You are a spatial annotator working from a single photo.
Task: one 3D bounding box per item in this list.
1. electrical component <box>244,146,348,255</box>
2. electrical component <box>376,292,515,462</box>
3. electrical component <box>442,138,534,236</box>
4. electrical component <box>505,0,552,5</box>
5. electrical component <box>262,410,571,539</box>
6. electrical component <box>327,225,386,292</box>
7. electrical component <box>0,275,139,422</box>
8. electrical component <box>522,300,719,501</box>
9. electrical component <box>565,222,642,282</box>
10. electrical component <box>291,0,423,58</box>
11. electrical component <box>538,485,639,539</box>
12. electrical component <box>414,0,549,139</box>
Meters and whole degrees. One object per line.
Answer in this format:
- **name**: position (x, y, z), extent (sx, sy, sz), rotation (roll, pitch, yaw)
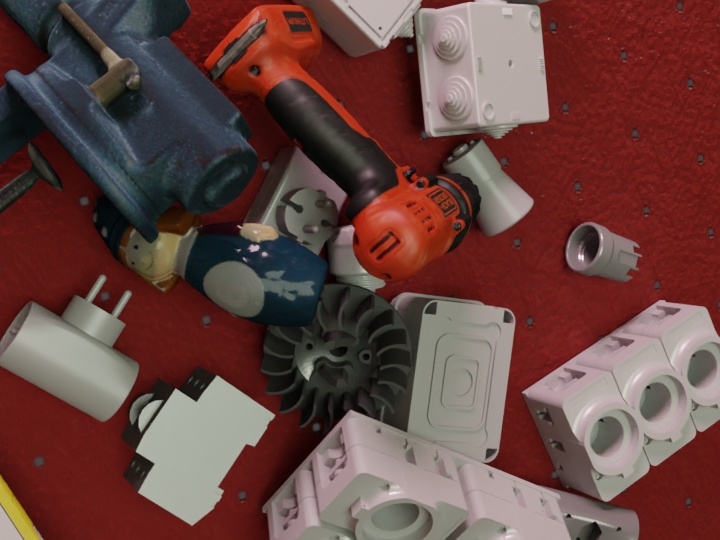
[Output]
- **electrical component**: position (-0.038, -0.035, 0.708), extent (0.047, 0.076, 0.083), rotation (29, 81, -23)
- **electrical component**: position (0.058, 0.076, 0.768), extent (0.078, 0.057, 0.113), rotation (7, 90, -24)
- **electrical component**: position (0.091, -0.063, 0.784), extent (0.044, 0.044, 0.065), rotation (-41, 103, -17)
- **electrical component**: position (0.103, -0.240, 0.767), extent (0.096, 0.061, 0.061), rotation (35, 79, -22)
- **electrical component**: position (0.042, 0.180, 0.731), extent (0.186, 0.060, 0.105), rotation (26, 119, -27)
- **electrical component**: position (0.000, 0.000, 0.745), extent (0.043, 0.043, 0.062), rotation (-6, 96, -24)
- **electrical component**: position (-0.172, 0.042, 0.669), extent (0.077, 0.044, 0.079), rotation (34, 79, -22)
- **electrical component**: position (0.216, 0.099, 0.838), extent (0.150, 0.062, 0.089), rotation (-30, 105, -20)
- **electrical component**: position (0.189, -0.012, 0.832), extent (0.046, 0.040, 0.040), rotation (16, 86, -30)
- **electrical component**: position (-0.002, -0.189, 0.723), extent (0.096, 0.061, 0.061), rotation (41, 76, -21)
- **electrical component**: position (0.163, 0.211, 0.827), extent (0.077, 0.043, 0.079), rotation (16, 111, -7)
- **electrical component**: position (0.088, -0.142, 0.758), extent (0.100, 0.048, 0.099), rotation (-12, 98, -45)
